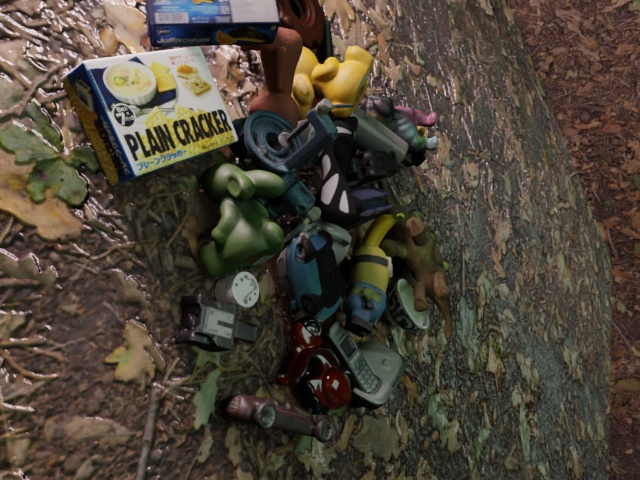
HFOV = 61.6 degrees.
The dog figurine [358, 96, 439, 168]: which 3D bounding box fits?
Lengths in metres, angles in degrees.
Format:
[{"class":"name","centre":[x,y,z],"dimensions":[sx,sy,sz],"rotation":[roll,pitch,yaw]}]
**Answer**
[{"class":"dog figurine","centre":[0.163,-0.265,1.287],"dimensions":[0.219,0.191,0.108],"rotation":[13,69,-12]}]

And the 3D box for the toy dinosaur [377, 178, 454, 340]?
[{"class":"toy dinosaur","centre":[0.209,0.003,1.226],"dimensions":[0.471,0.105,0.198],"rotation":[69,18,3]}]

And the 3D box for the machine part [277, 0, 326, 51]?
[{"class":"machine part","centre":[-0.056,-0.473,1.106],"dimensions":[0.179,0.056,0.179],"rotation":[21,63,-48]}]

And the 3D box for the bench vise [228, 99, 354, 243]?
[{"class":"bench vise","centre":[-0.046,-0.136,0.883],"dimensions":[0.129,0.240,0.223],"rotation":[-31,87,-47]}]

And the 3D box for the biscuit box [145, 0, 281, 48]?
[{"class":"biscuit box","centre":[-0.168,-0.347,0.846],"dimensions":[0.203,0.063,0.059],"rotation":[-8,80,-18]}]

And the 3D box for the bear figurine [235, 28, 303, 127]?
[{"class":"bear figurine","centre":[-0.095,-0.281,0.975],"dimensions":[0.120,0.132,0.195],"rotation":[-87,-173,-74]}]

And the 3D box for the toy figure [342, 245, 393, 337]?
[{"class":"toy figure","centre":[0.088,0.091,1.028],"dimensions":[0.089,0.082,0.180],"rotation":[43,51,-29]}]

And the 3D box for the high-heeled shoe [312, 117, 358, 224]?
[{"class":"high-heeled shoe","centre":[0.054,-0.139,1.011],"dimensions":[0.249,0.145,0.086],"rotation":[-58,150,-22]}]

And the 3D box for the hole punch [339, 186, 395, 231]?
[{"class":"hole punch","centre":[0.076,-0.075,1.107],"dimensions":[0.142,0.116,0.092],"rotation":[-15,83,-52]}]

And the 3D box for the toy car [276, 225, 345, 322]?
[{"class":"toy car","centre":[-0.027,0.059,0.938],"dimensions":[0.109,0.103,0.161],"rotation":[-37,118,-55]}]

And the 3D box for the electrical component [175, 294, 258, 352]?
[{"class":"electrical component","centre":[-0.153,0.129,0.807],"dimensions":[0.119,0.048,0.075],"rotation":[23,62,-46]}]

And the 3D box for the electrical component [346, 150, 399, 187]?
[{"class":"electrical component","centre":[0.087,-0.148,1.135],"dimensions":[0.134,0.115,0.058],"rotation":[-10,86,-54]}]

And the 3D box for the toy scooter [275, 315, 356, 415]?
[{"class":"toy scooter","centre":[-0.015,0.233,0.926],"dimensions":[0.135,0.075,0.183],"rotation":[-42,109,-49]}]

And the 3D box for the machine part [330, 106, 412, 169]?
[{"class":"machine part","centre":[0.110,-0.228,1.187],"dimensions":[0.243,0.079,0.079],"rotation":[31,55,-25]}]

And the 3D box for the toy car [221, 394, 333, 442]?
[{"class":"toy car","centre":[-0.061,0.277,0.842],"dimensions":[0.202,0.089,0.053],"rotation":[30,60,-41]}]

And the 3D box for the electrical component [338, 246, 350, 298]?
[{"class":"electrical component","centre":[0.037,0.055,1.068],"dimensions":[0.078,0.045,0.102],"rotation":[38,52,-36]}]

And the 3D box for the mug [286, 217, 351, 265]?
[{"class":"mug","centre":[-0.002,-0.003,0.996],"dimensions":[0.107,0.110,0.081],"rotation":[25,73,-31]}]

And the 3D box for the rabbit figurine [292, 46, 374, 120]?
[{"class":"rabbit figurine","centre":[0.001,-0.318,1.081],"dimensions":[0.173,0.122,0.162],"rotation":[31,79,3]}]

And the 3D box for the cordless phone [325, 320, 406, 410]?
[{"class":"cordless phone","centre":[0.078,0.219,1.042],"dimensions":[0.146,0.089,0.184],"rotation":[-42,108,-48]}]

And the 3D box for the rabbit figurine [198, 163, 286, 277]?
[{"class":"rabbit figurine","centre":[-0.131,-0.048,0.827],"dimensions":[0.121,0.159,0.170],"rotation":[-16,76,-42]}]
